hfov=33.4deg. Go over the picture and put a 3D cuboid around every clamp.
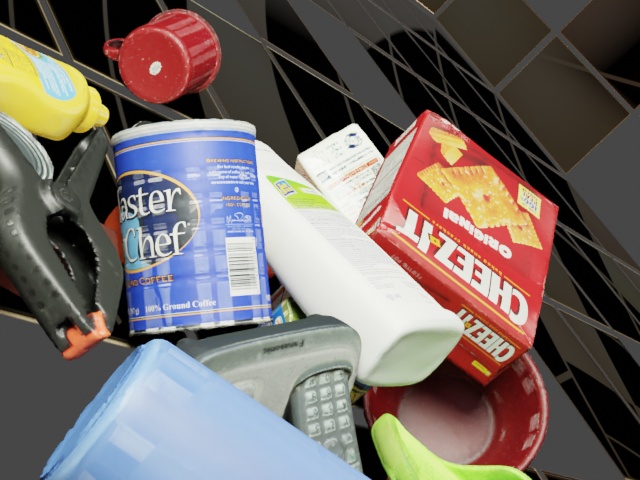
[{"bbox_3d":[-0.175,-0.025,0.647,0.164,0.036,0.210,32,28,-47],"label":"clamp"}]

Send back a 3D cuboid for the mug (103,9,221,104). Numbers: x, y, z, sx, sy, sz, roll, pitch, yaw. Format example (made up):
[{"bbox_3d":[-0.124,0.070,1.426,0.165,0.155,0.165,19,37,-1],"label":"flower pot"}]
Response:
[{"bbox_3d":[-0.171,-0.193,1.118,0.117,0.093,0.081,15,22,9],"label":"mug"}]

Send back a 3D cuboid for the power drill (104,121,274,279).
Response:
[{"bbox_3d":[-0.115,-0.020,0.898,0.184,0.057,0.187,44,19,-3],"label":"power drill"}]

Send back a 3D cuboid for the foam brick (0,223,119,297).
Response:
[{"bbox_3d":[-0.179,0.009,0.712,0.078,0.051,0.053,33,22,-32],"label":"foam brick"}]

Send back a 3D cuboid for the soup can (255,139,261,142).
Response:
[{"bbox_3d":[-0.055,-0.041,1.046,0.102,0.069,0.068,53,21,22],"label":"soup can"}]

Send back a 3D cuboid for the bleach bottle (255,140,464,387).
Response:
[{"bbox_3d":[-0.005,0.001,0.816,0.102,0.068,0.251,9,34,-53],"label":"bleach bottle"}]

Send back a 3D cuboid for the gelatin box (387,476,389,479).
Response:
[{"bbox_3d":[0.089,0.215,0.830,0.089,0.030,0.073,24,55,-44],"label":"gelatin box"}]

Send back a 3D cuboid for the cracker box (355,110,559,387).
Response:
[{"bbox_3d":[0.119,-0.002,0.936,0.164,0.072,0.213,36,37,-8],"label":"cracker box"}]

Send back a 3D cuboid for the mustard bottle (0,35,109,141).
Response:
[{"bbox_3d":[-0.243,-0.124,0.849,0.191,0.058,0.096,17,26,-53],"label":"mustard bottle"}]

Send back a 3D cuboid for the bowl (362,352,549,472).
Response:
[{"bbox_3d":[0.115,0.150,0.940,0.162,0.162,0.055,52,-19,21],"label":"bowl"}]

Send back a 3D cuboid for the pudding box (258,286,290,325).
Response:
[{"bbox_3d":[-0.012,0.054,0.905,0.039,0.090,0.113,40,19,-9],"label":"pudding box"}]

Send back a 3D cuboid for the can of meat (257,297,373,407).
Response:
[{"bbox_3d":[-0.016,0.101,0.809,0.102,0.084,0.057,32,22,-32],"label":"can of meat"}]

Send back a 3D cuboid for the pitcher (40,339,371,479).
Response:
[{"bbox_3d":[-0.027,0.166,0.577,0.242,0.149,0.144,38,41,-8],"label":"pitcher"}]

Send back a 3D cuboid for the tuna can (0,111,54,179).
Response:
[{"bbox_3d":[-0.236,-0.058,0.764,0.086,0.034,0.086,39,20,-17],"label":"tuna can"}]

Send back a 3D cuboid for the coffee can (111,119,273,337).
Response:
[{"bbox_3d":[-0.090,-0.007,0.753,0.102,0.103,0.140,2,81,-63],"label":"coffee can"}]
